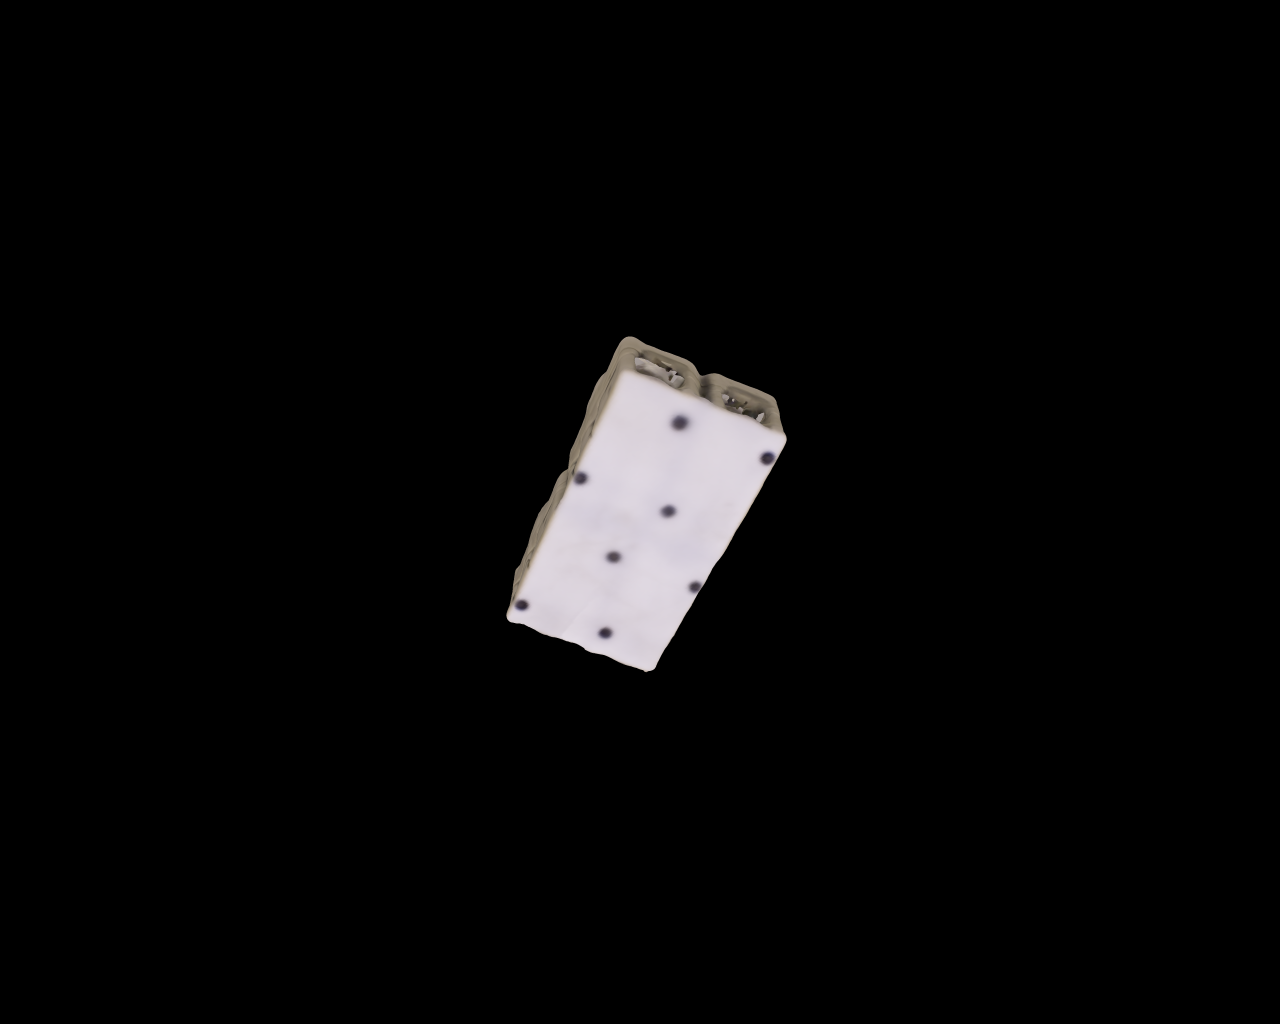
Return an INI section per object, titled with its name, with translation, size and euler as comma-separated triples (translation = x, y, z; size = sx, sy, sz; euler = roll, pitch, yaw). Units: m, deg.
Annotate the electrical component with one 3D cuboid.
[electrical component]
translation = 0.001, -0.003, 0.650
size = 0.105, 0.186, 0.060
euler = 21, 28, -12
